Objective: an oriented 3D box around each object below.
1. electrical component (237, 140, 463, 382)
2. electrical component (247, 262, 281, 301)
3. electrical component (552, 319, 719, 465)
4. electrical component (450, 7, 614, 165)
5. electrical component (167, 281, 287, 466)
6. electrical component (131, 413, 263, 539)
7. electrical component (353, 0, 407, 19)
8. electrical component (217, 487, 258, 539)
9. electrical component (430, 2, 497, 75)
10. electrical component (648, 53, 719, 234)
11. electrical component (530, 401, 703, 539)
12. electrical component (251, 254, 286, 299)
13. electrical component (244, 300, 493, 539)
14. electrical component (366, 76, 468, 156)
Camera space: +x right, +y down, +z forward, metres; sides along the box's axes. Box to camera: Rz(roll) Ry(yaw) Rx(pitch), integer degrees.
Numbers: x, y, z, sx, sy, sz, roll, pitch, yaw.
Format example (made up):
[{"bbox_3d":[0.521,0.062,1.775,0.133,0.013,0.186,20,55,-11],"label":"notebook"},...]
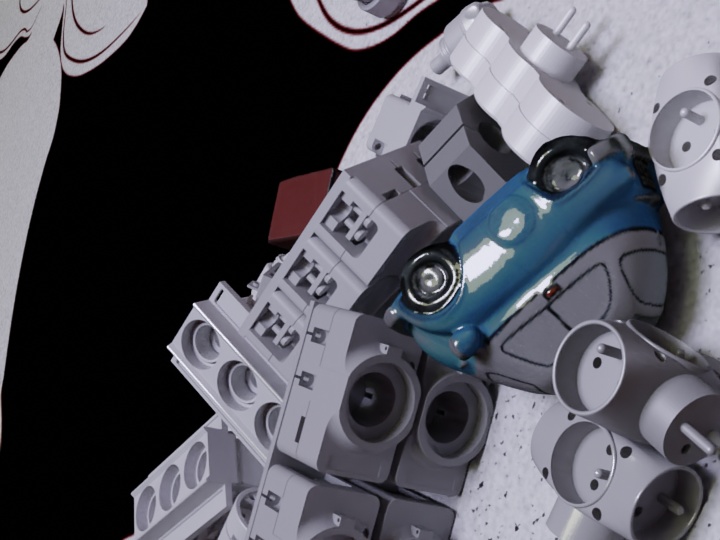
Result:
[{"bbox_3d":[0.000,0.000,0.689,0.061,0.089,0.150,45,126,13],"label":"electrical component"},{"bbox_3d":[-0.056,0.031,0.813,0.048,0.066,0.055,-48,-20,-69],"label":"electrical component"},{"bbox_3d":[0.138,0.060,0.480,0.044,0.077,0.079,-63,34,15],"label":"electrical component"},{"bbox_3d":[0.109,-0.120,0.635,0.073,0.052,0.138,-55,36,26],"label":"electrical component"},{"bbox_3d":[-0.069,0.075,0.758,0.121,0.063,0.078,45,118,20],"label":"electrical component"},{"bbox_3d":[-0.122,0.173,0.837,0.121,0.063,0.078,-43,43,38],"label":"electrical component"},{"bbox_3d":[0.006,-0.225,0.839,0.045,0.055,0.045,-30,52,47],"label":"electrical component"},{"bbox_3d":[-0.072,0.190,0.761,0.047,0.055,0.055,-61,34,25],"label":"electrical component"},{"bbox_3d":[0.070,-0.152,0.726,0.061,0.035,0.035,-35,48,47],"label":"electrical component"},{"bbox_3d":[0.181,-0.066,0.507,0.079,0.044,0.077,-27,54,48],"label":"electrical component"},{"bbox_3d":[0.115,0.113,0.521,0.077,0.044,0.079,35,104,57],"label":"electrical component"},{"bbox_3d":[-0.059,0.004,0.849,0.061,0.035,0.035,-59,35,17],"label":"electrical component"},{"bbox_3d":[0.005,0.123,0.627,0.060,0.105,0.186,11,84,58],"label":"electrical component"},{"bbox_3d":[0.038,-0.090,0.739,0.081,0.042,0.064,-66,29,9],"label":"electrical component"}]
